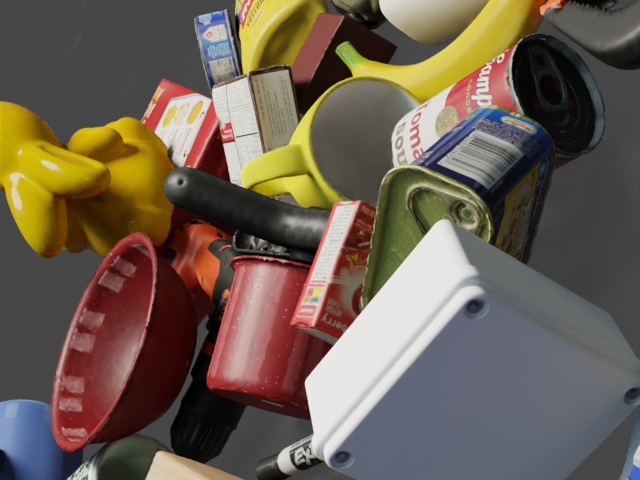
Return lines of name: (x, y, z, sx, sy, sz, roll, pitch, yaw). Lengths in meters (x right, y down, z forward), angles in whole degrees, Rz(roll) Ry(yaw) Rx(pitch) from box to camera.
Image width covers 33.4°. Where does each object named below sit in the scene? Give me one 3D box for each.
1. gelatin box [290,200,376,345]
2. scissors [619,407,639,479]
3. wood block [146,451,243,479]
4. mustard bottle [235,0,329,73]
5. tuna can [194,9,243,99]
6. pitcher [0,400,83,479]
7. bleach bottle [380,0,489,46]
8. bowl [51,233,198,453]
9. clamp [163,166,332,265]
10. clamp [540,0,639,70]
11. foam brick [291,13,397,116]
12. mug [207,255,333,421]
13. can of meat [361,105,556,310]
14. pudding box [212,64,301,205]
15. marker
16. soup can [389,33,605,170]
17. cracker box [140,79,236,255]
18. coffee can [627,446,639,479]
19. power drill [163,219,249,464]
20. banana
gelatin box: (0.037, 0.030, 0.580, 0.030, 0.089, 0.073, -2, 64, 60)
scissors: (0.118, 0.106, 0.441, 0.202, 0.016, 0.096, -38, 33, 41)
wood block: (-0.029, 0.185, 0.554, 0.206, 0.090, 0.091, 3, 69, 62)
mustard bottle: (-0.042, -0.217, 0.999, 0.096, 0.058, 0.191, -57, 25, 25)
tuna can: (-0.095, -0.176, 1.026, 0.034, 0.086, 0.086, -13, 36, 0)
pitcher: (-0.263, 0.241, 0.883, 0.149, 0.144, 0.243, -51, 25, 25)
bleach bottle: (0.140, -0.205, 0.645, 0.251, 0.068, 0.102, -19, 51, 53)
bowl: (-0.133, 0.079, 0.763, 0.162, 0.055, 0.162, -41, 38, 41)
clamp: (-0.004, 0.001, 0.666, 0.120, 0.171, 0.039, 37, -108, -74)
clamp: (0.184, -0.125, 0.515, 0.210, 0.036, 0.164, -18, 51, 58)
foam brick: (0.011, -0.129, 0.820, 0.078, 0.053, 0.051, -61, 26, 2)
mug: (-0.022, 0.066, 0.671, 0.117, 0.093, 0.081, 93, -169, -75)
can of meat: (0.070, -0.006, 0.522, 0.083, 0.057, 0.102, -40, -33, -44)
pudding box: (-0.043, -0.072, 0.816, 0.090, 0.039, 0.113, 4, 107, 66)
marker: (-0.001, 0.125, 0.640, 0.121, 0.020, 0.020, -36, 36, 43)
soup can: (0.094, -0.060, 0.583, 0.102, 0.068, 0.068, -28, 42, 50)
cracker box: (-0.128, -0.052, 0.987, 0.164, 0.072, 0.214, -63, 27, 3)
coffee can: (0.112, 0.146, 0.313, 0.140, 0.102, 0.103, -64, 25, -1)
power drill: (-0.081, 0.063, 0.807, 0.184, 0.057, 0.188, -62, 28, -5)
banana: (0.077, -0.115, 0.679, 0.037, 0.069, 0.198, -32, 13, -36)
